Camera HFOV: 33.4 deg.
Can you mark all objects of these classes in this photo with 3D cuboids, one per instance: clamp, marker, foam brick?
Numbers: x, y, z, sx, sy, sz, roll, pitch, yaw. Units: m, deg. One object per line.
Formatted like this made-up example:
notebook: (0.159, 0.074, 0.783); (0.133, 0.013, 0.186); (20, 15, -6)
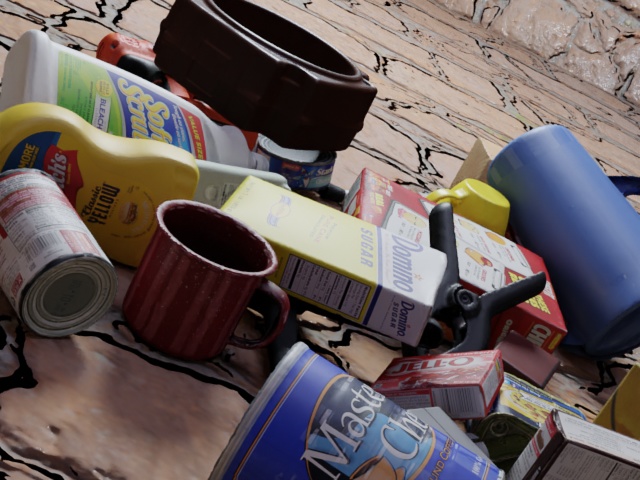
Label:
clamp: (0.110, 0.046, 0.905); (0.120, 0.039, 0.171); (39, 53, 8)
clamp: (-0.028, 0.045, 0.840); (0.210, 0.036, 0.164); (33, 32, 32)
marker: (0.052, -0.038, 1.164); (0.121, 0.020, 0.020); (19, 23, -23)
foam brick: (0.162, 0.119, 0.903); (0.051, 0.053, 0.078); (34, 21, 14)

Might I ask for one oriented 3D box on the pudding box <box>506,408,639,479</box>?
pudding box: (0.192, 0.179, 0.753); (0.113, 0.090, 0.039); (22, 23, -16)

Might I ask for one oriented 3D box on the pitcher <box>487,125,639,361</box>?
pitcher: (0.289, -0.008, 1.133); (0.148, 0.145, 0.243); (-3, 53, -37)

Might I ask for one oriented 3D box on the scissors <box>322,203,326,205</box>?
scissors: (-0.007, 0.001, 1.007); (0.096, 0.016, 0.201); (35, 23, 20)

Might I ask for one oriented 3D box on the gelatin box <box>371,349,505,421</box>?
gelatin box: (0.087, 0.109, 0.800); (0.089, 0.030, 0.073); (-7, 11, 23)

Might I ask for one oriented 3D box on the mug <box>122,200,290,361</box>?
mug: (-0.078, 0.036, 0.753); (0.117, 0.082, 0.093); (28, 21, -1)

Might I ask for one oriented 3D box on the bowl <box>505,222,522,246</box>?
bowl: (0.275, 0.008, 1.242); (0.162, 0.055, 0.162); (13, 50, -16)

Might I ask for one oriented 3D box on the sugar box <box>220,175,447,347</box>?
sugar box: (0.007, 0.013, 0.828); (0.176, 0.048, 0.093); (20, 29, 5)

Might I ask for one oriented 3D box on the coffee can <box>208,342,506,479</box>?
coffee can: (0.020, 0.139, 0.614); (0.140, 0.103, 0.102); (32, 22, 7)

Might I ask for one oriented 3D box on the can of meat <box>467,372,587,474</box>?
can of meat: (0.161, 0.153, 0.819); (0.102, 0.057, 0.084); (28, 20, -2)

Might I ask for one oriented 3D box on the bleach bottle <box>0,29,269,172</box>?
bleach bottle: (-0.156, -0.100, 0.956); (0.250, 0.068, 0.102); (15, 64, -35)

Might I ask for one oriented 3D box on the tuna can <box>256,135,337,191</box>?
tuna can: (-0.027, -0.083, 1.125); (0.086, 0.034, 0.086); (11, 24, -5)

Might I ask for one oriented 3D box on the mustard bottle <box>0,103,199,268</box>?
mustard bottle: (-0.192, -0.048, 0.780); (0.191, 0.096, 0.058); (19, 24, -23)

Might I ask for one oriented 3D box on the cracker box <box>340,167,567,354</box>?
cracker box: (0.117, 0.030, 1.022); (0.213, 0.072, 0.164); (27, 23, -8)

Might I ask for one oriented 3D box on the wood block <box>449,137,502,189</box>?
wood block: (0.273, -0.037, 1.338); (0.206, 0.090, 0.091); (24, 21, -10)

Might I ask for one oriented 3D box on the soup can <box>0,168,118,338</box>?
soup can: (-0.184, 0.008, 0.707); (0.068, 0.069, 0.102); (7, 31, -43)

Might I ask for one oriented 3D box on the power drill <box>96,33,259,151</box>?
power drill: (-0.134, -0.149, 1.139); (0.184, 0.057, 0.188); (11, 25, -34)
